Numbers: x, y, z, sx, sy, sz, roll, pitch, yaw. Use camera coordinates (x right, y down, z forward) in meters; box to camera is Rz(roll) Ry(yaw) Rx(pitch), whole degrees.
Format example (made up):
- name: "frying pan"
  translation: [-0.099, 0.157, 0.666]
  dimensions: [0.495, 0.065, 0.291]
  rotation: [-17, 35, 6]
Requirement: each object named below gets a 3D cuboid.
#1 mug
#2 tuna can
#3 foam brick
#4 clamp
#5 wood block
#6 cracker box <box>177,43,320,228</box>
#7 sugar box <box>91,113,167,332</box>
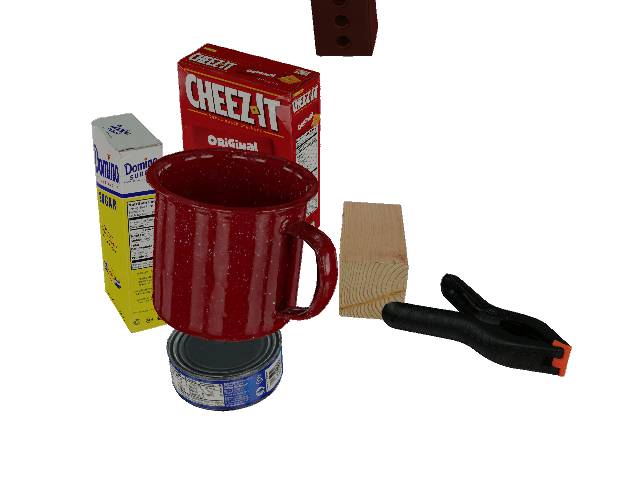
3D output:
- name: "mug"
  translation: [-0.041, 0.006, 0.582]
  dimensions: [0.117, 0.081, 0.093]
  rotation: [20, 27, 28]
- name: "tuna can"
  translation: [-0.071, 0.088, 0.798]
  dimensions: [0.086, 0.034, 0.086]
  rotation: [-2, 32, 1]
- name: "foam brick"
  translation: [0.021, -0.209, 0.948]
  dimensions: [0.053, 0.051, 0.078]
  rotation: [1, -44, 10]
- name: "clamp"
  translation: [0.155, 0.076, 0.994]
  dimensions: [0.172, 0.039, 0.120]
  rotation: [21, 32, 23]
- name: "wood block"
  translation: [0.075, 0.025, 1.551]
  dimensions: [0.091, 0.090, 0.206]
  rotation: [4, 25, -1]
- name: "cracker box"
  translation: [-0.086, -0.113, 1.291]
  dimensions: [0.164, 0.214, 0.072]
  rotation: [19, 39, 25]
- name: "sugar box"
  translation: [-0.170, -0.016, 0.959]
  dimensions: [0.048, 0.176, 0.093]
  rotation: [-13, 28, -22]
